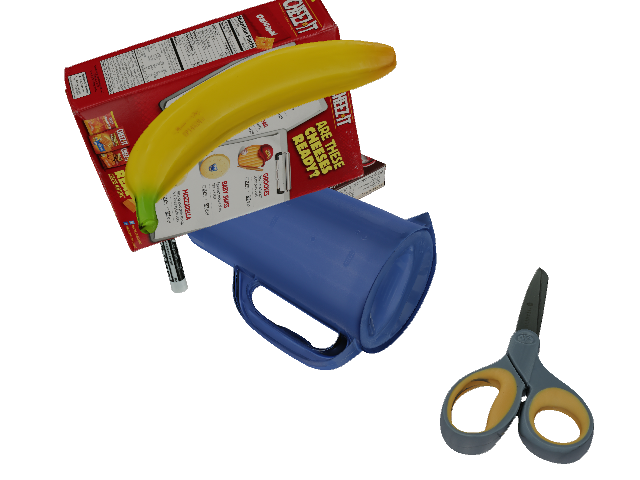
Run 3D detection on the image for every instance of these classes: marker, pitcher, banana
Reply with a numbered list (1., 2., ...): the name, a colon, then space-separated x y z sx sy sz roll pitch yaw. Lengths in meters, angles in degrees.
1. marker: -0.171 0.005 1.203 0.020 0.121 0.020 -8 30 4
2. pitcher: -0.021 0.011 1.057 0.243 0.145 0.149 26 28 27
3. banana: -0.045 -0.073 0.632 0.197 0.070 0.037 -38 -25 -22

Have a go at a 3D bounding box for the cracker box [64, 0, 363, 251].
1. cracker box: -0.083 -0.097 0.881 0.213 0.072 0.164 -19 -42 -6

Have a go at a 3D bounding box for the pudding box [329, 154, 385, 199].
1. pudding box: 0.016 -0.081 1.393 0.090 0.039 0.113 25 42 37

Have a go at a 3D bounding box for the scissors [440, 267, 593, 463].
1. scissors: 0.143 0.077 0.670 0.096 0.016 0.201 19 36 27
